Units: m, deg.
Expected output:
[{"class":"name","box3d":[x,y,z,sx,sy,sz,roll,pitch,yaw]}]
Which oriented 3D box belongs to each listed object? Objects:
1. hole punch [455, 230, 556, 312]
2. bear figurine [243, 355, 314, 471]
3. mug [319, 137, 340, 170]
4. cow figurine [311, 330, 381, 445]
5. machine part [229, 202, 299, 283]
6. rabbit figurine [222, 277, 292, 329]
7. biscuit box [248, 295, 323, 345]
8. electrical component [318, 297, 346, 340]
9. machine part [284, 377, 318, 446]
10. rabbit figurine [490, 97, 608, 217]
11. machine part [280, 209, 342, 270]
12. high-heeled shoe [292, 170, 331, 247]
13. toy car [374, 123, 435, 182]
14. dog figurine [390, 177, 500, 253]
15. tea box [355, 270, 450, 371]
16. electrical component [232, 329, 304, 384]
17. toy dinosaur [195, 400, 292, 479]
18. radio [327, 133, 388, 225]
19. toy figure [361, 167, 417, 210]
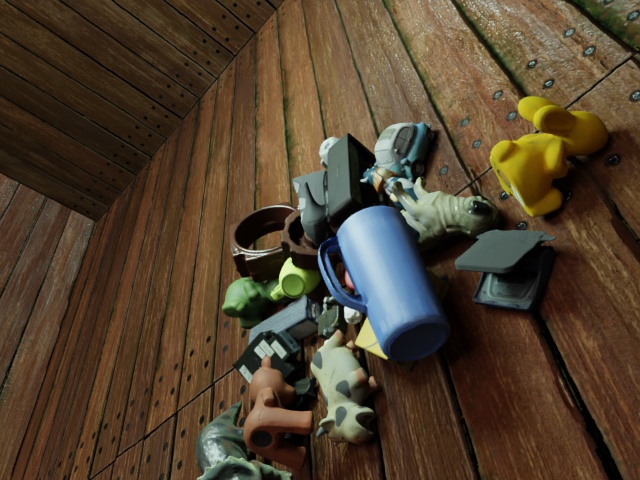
[{"class":"hole punch","box3d":[0.290,0.044,0.827,0.116,0.092,0.142,-38,18,-27]},{"class":"bear figurine","box3d":[-0.077,0.316,1.012,0.196,0.132,0.120,-79,1,-72]},{"class":"mug","box3d":[0.045,-0.209,1.366,0.110,0.107,0.081,-10,53,49]},{"class":"cow figurine","box3d":[0.039,0.272,0.954,0.127,0.085,0.195,-41,43,10]},{"class":"machine part","box3d":[-0.120,0.000,1.339,0.201,0.087,0.202,-16,37,0]},{"class":"rabbit figurine","box3d":[-0.133,0.132,1.337,0.170,0.121,0.159,-17,39,24]},{"class":"biscuit box","box3d":[-0.080,0.200,1.217,0.203,0.059,0.063,-33,40,34]},{"class":"electrical component","box3d":[0.023,0.163,1.118,0.078,0.045,0.102,-28,41,38]},{"class":"machine part","box3d":[-0.048,0.340,1.068,0.084,0.039,0.139,-13,50,42]},{"class":"rabbit figurine","box3d":[0.360,-0.149,0.847,0.173,0.162,0.122,-29,25,12]},{"class":"machine part","box3d":[-0.002,-0.004,1.205,0.179,0.056,0.179,-2,40,2]},{"class":"high-heeled shoe","box3d":[-0.008,-0.076,1.218,0.086,0.145,0.249,-14,12,8]},{"class":"toy car","box3d":[0.176,-0.199,1.176,0.109,0.103,0.161,7,70,56]},{"class":"dog figurine","box3d":[0.218,-0.015,0.973,0.191,0.121,0.172,31,132,38]},{"class":"tea box","box3d":[0.145,0.132,0.951,0.098,0.068,0.169,10,72,56]},{"class":"electrical component","box3d":[-0.104,0.260,1.148,0.115,0.058,0.134,47,106,17]},{"class":"toy dinosaur","box3d":[-0.173,0.417,1.026,0.131,0.192,0.405,-55,32,0]},{"class":"radio","box3d":[0.084,-0.120,1.204,0.073,0.131,0.230,-34,38,33]},{"class":"toy figure","box3d":[0.153,-0.111,1.120,0.155,0.064,0.057,39,104,29]}]
